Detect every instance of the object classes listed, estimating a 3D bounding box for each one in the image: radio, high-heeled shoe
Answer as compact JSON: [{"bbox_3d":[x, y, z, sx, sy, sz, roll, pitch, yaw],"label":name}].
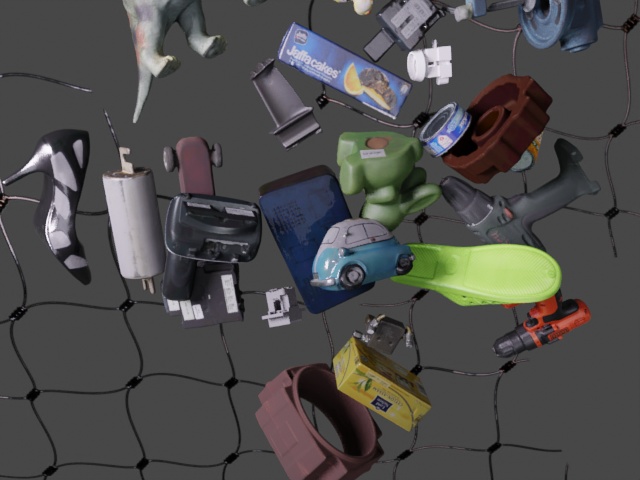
[{"bbox_3d":[-0.002,-0.003,0.894,0.131,0.073,0.229,-22,112,3],"label":"radio"},{"bbox_3d":[-0.390,-0.052,0.866,0.145,0.086,0.248,-36,131,-23],"label":"high-heeled shoe"}]

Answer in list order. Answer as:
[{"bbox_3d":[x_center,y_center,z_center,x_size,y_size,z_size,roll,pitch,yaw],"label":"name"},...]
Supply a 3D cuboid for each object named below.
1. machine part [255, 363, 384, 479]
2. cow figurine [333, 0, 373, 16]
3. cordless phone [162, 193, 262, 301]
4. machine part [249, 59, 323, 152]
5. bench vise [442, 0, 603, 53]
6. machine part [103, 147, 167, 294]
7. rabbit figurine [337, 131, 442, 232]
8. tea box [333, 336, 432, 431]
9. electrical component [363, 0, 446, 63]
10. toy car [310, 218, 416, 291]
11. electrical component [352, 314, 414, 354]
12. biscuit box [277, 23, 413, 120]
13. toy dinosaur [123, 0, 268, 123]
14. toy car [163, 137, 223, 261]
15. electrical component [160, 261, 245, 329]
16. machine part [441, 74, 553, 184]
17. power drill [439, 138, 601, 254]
[{"bbox_3d":[0.004,0.315,0.923,0.087,0.201,0.201,-47,151,19],"label":"machine part"},{"bbox_3d":[0.024,-0.398,0.753,0.098,0.068,0.167,-9,107,6],"label":"cow figurine"},{"bbox_3d":[-0.173,0.024,0.843,0.146,0.089,0.184,7,115,-20],"label":"cordless phone"},{"bbox_3d":[-0.059,-0.210,0.832,0.084,0.039,0.138,-26,111,11],"label":"machine part"},{"bbox_3d":[0.302,-0.367,0.758,0.241,0.129,0.223,-15,111,-6],"label":"bench vise"},{"bbox_3d":[-0.295,-0.027,0.862,0.079,0.079,0.243,-5,110,-2],"label":"machine part"},{"bbox_3d":[0.105,-0.085,0.867,0.159,0.121,0.170,-11,129,-7],"label":"rabbit figurine"},{"bbox_3d":[0.112,0.262,0.985,0.169,0.098,0.068,33,104,-13],"label":"tea box"},{"bbox_3d":[0.117,-0.319,0.800,0.119,0.048,0.074,-40,107,9],"label":"electrical component"},{"bbox_3d":[0.059,0.017,0.817,0.162,0.109,0.102,-14,92,-17],"label":"toy car"},{"bbox_3d":[0.120,0.170,0.979,0.102,0.045,0.078,28,104,-13],"label":"electrical component"},{"bbox_3d":[0.036,-0.253,0.810,0.203,0.063,0.059,23,106,-12],"label":"biscuit box"},{"bbox_3d":[-0.191,-0.359,0.730,0.405,0.131,0.192,-38,82,20],"label":"toy dinosaur"},{"bbox_3d":[-0.196,-0.065,0.867,0.089,0.053,0.201,-11,112,-19],"label":"toy car"},{"bbox_3d":[-0.201,0.087,0.920,0.134,0.058,0.114,-5,108,-2],"label":"electrical component"},{"bbox_3d":[0.261,-0.164,0.803,0.056,0.179,0.179,34,104,-16],"label":"machine part"},{"bbox_3d":[0.338,-0.072,0.889,0.207,0.086,0.232,-41,109,7],"label":"power drill"}]
